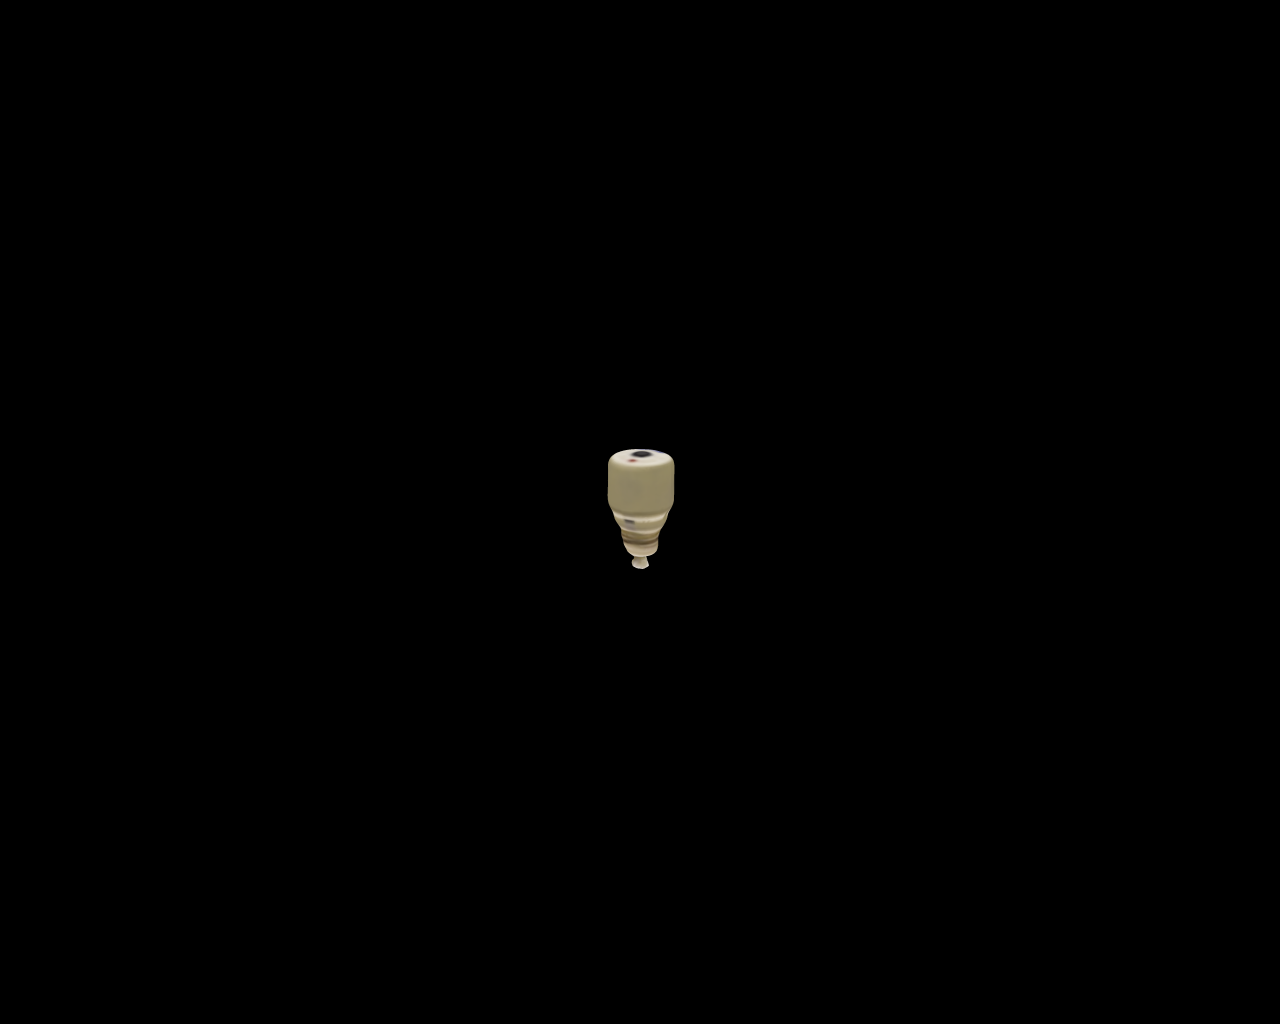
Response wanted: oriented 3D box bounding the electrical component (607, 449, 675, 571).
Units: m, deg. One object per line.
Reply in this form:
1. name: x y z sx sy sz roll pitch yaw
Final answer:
1. electrical component: 0.001 -0.003 0.650 0.040 0.078 0.040 0 20 0
